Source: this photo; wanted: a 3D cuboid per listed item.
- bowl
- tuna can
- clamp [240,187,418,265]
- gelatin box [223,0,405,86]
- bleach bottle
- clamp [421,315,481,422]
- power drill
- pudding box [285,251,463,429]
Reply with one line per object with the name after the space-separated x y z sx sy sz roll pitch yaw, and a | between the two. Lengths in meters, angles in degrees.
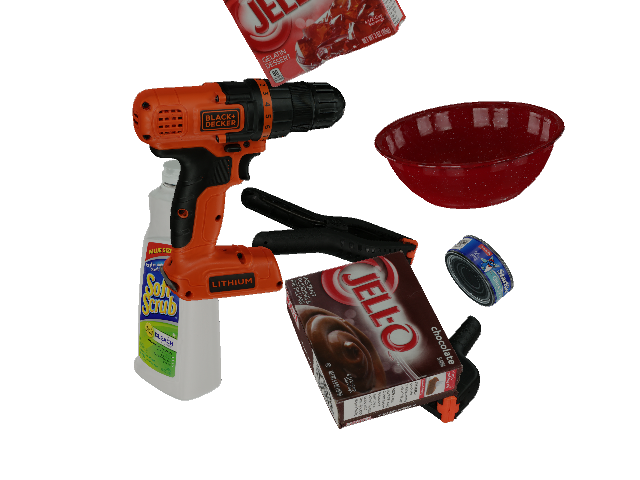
0.130 -0.070 0.923 0.162 0.055 0.162 -8 24 3 | bowl
0.190 0.037 1.288 0.033 0.086 0.086 -38 13 -17 | tuna can
0.009 -0.003 1.204 0.210 0.036 0.164 14 20 -7 | clamp
-0.007 -0.138 0.614 0.089 0.073 0.030 -19 24 28 | gelatin box
-0.150 0.036 1.105 0.067 0.251 0.103 -21 33 -40 | bleach bottle
0.123 0.121 1.070 0.120 0.039 0.171 -10 30 -9 | clamp
-0.069 -0.047 0.922 0.184 0.188 0.057 -5 21 -19 | power drill
0.034 0.066 0.733 0.090 0.113 0.039 -15 -39 -12 | pudding box
